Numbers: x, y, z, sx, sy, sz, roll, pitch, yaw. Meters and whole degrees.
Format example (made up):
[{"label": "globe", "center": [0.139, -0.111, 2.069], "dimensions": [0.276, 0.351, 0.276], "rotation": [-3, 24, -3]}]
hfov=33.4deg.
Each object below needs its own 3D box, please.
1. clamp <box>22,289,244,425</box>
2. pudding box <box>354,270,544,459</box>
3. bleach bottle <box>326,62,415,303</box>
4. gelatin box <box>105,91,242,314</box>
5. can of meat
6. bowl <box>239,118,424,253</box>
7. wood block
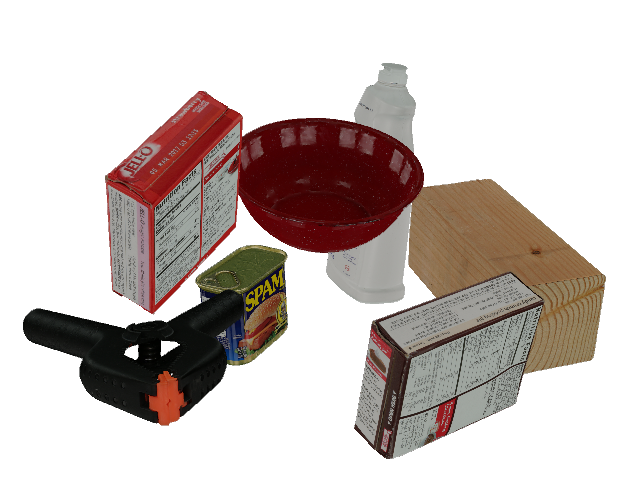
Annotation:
[{"label": "clamp", "center": [-0.108, 0.073, 0.729], "dimensions": [0.164, 0.036, 0.210], "rotation": [-8, 14, -21]}, {"label": "pudding box", "center": [0.079, 0.077, 0.660], "dimensions": [0.113, 0.090, 0.039], "rotation": [-19, 42, -31]}, {"label": "bleach bottle", "center": [0.065, -0.065, 1.161], "dimensions": [0.068, 0.251, 0.103], "rotation": [-3, 23, -29]}, {"label": "gelatin box", "center": [-0.072, -0.018, 0.524], "dimensions": [0.030, 0.089, 0.073], "rotation": [29, 53, 16]}, {"label": "can of meat", "center": [-0.074, 0.064, 1.054], "dimensions": [0.058, 0.084, 0.101], "rotation": [11, 28, 28]}, {"label": "bowl", "center": [0.002, -0.038, 0.874], "dimensions": [0.162, 0.055, 0.162], "rotation": [3, 35, -2]}, {"label": "wood block", "center": [0.164, 0.027, 0.988], "dimensions": [0.090, 0.090, 0.206], "rotation": [-8, 29, -17]}]
